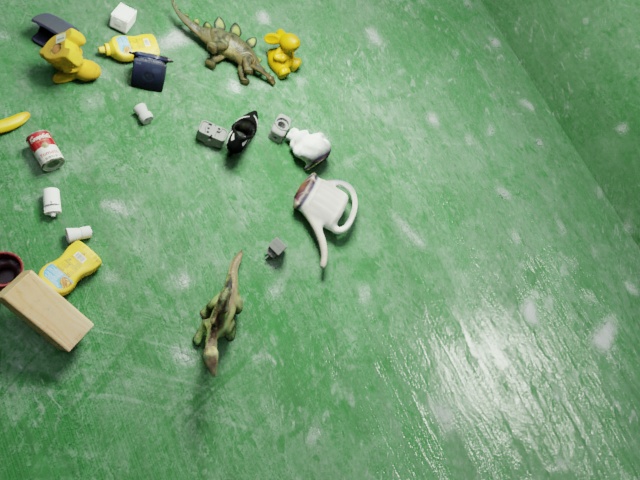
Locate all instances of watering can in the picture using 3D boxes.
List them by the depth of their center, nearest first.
[{"bbox_3d":[0.005,-0.089,1.761,0.224,0.102,0.355,32,57,-7],"label":"watering can"}]

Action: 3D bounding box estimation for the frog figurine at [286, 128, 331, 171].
[{"bbox_3d":[-0.041,-0.347,1.860,0.138,0.122,0.159,-35,96,-13],"label":"frog figurine"}]

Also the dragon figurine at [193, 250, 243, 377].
[{"bbox_3d":[-0.262,0.174,1.443,0.122,0.238,0.419,16,63,-12],"label":"dragon figurine"}]
